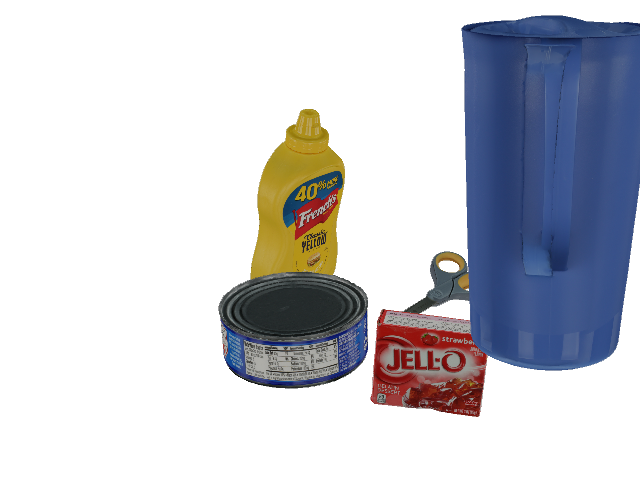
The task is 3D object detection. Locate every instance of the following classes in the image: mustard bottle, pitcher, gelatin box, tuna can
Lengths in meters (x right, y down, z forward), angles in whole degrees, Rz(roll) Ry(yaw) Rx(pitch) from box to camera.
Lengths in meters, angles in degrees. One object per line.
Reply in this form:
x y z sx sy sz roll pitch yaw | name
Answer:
-0.019 -0.038 1.038 0.096 0.192 0.058 -22 41 -37 | mustard bottle
0.161 -0.033 0.751 0.149 0.243 0.145 -10 18 -28 | pitcher
0.087 0.098 0.851 0.089 0.073 0.030 6 22 8 | gelatin box
-0.015 0.050 0.615 0.086 0.034 0.086 -2 23 1 | tuna can

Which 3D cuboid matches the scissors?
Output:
0.127 0.054 1.245 0.201 0.016 0.096 -11 40 -35 | scissors
